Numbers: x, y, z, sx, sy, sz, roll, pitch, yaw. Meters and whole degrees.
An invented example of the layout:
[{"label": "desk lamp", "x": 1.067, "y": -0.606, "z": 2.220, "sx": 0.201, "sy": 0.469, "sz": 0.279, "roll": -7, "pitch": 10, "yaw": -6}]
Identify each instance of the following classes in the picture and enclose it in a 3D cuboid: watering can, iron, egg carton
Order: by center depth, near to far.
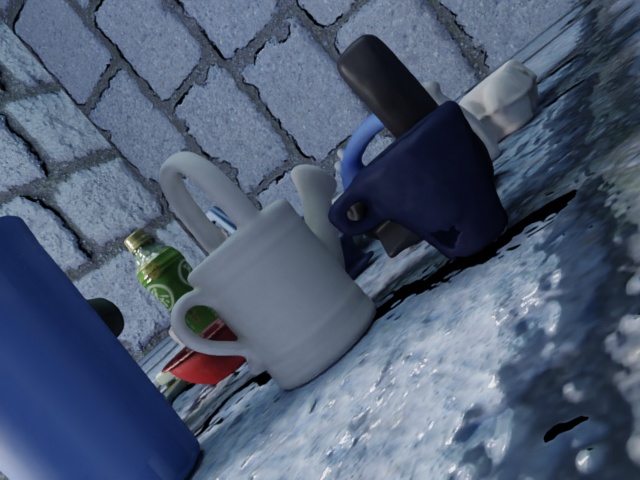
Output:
[{"label": "watering can", "x": -0.050, "y": 0.008, "z": 0.455, "sx": 0.100, "sy": 0.194, "sz": 0.173, "roll": -36, "pitch": 6, "yaw": 41}, {"label": "egg carton", "x": 0.232, "y": -0.176, "z": 0.747, "sx": 0.107, "sy": 0.069, "sz": 0.150, "roll": -37, "pitch": 5, "yaw": 33}, {"label": "iron", "x": 0.097, "y": -0.124, "z": 0.884, "sx": 0.257, "sy": 0.141, "sz": 0.119, "roll": -36, "pitch": 6, "yaw": 42}]

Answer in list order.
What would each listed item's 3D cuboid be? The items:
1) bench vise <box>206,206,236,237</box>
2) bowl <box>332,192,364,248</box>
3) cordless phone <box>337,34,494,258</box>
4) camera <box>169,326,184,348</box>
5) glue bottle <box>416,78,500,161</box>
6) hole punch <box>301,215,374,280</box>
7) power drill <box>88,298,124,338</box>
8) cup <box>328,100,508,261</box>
[{"label": "bench vise", "x": -0.144, "y": -0.005, "z": 1.192, "sx": 0.207, "sy": 0.220, "sz": 0.121, "roll": -39, "pitch": 5, "yaw": 11}, {"label": "bowl", "x": 0.007, "y": 0.003, "z": 0.803, "sx": 0.167, "sy": 0.075, "sz": 0.167, "roll": -40, "pitch": 5, "yaw": 4}, {"label": "cordless phone", "x": 0.063, "y": -0.091, "z": 0.557, "sx": 0.147, "sy": 0.185, "sz": 0.094, "roll": -38, "pitch": 5, "yaw": 24}, {"label": "camera", "x": -0.227, "y": 0.146, "z": 1.162, "sx": 0.137, "sy": 0.101, "sz": 0.143, "roll": -39, "pitch": 5, "yaw": 6}, {"label": "glue bottle", "x": 0.123, "y": -0.142, "z": 0.647, "sx": 0.078, "sy": 0.173, "sz": 0.037, "roll": -39, "pitch": 5, "yaw": 11}, {"label": "hole punch", "x": -0.008, "y": 0.019, "z": 0.666, "sx": 0.109, "sy": 0.091, "sz": 0.101, "roll": -40, "pitch": 5, "yaw": -5}, {"label": "power drill", "x": -0.263, "y": 0.166, "z": 0.572, "sx": 0.075, "sy": 0.208, "sz": 0.230, "roll": -36, "pitch": 6, "yaw": 37}, {"label": "cup", "x": 0.074, "y": -0.024, "z": 0.397, "sx": 0.118, "sy": 0.095, "sz": 0.091, "roll": -40, "pitch": 5, "yaw": -1}]
